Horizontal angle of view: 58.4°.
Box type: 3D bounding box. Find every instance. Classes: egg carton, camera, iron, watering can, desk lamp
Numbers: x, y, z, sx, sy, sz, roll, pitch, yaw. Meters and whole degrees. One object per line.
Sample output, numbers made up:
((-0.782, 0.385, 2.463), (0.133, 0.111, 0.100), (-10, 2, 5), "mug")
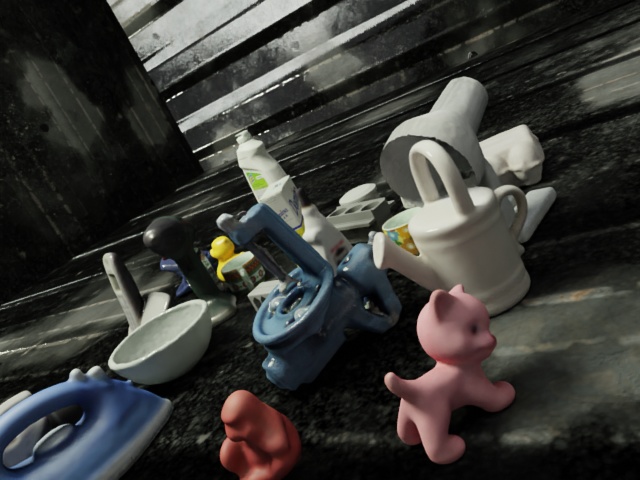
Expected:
((0.307, -0.131, 0.931), (0.107, 0.069, 0.150), (-21, 18, 21), "egg carton")
((-0.390, 0.258, 0.807), (0.137, 0.101, 0.142), (-38, 20, -32), "camera")
((-0.306, 0.233, 0.676), (0.118, 0.141, 0.259), (-10, 24, 46), "iron")
((0.141, -0.014, 0.621), (0.173, 0.194, 0.100), (-36, 18, -25), "watering can")
((0.189, -0.089, 0.734), (0.117, 0.214, 0.204), (-10, 24, 46), "desk lamp")

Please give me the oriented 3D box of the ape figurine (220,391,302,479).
((-0.061, 0.181, 0.533), (0.077, 0.092, 0.076), (-8, 25, 48), "ape figurine")

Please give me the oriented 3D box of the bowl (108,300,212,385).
((-0.228, 0.167, 0.873), (0.167, 0.075, 0.167), (-25, 17, 8), "bowl")

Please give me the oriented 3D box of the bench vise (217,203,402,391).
((-0.016, 0.036, 0.673), (0.121, 0.220, 0.208), (-8, 26, 49), "bench vise")

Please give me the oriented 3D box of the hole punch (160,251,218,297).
((-0.288, 0.057, 1.270), (0.101, 0.091, 0.108), (-26, 17, 4), "hole punch")

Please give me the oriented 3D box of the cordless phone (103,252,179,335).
((-0.318, 0.105, 1.004), (0.147, 0.185, 0.094), (-8, 26, 49), "cordless phone")

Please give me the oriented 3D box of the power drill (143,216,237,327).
((-0.226, 0.047, 0.992), (0.075, 0.209, 0.229), (-28, 17, -2), "power drill")

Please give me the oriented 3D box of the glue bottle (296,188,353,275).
((0.008, 0.003, 0.818), (0.037, 0.173, 0.078), (-14, 21, 39), "glue bottle")

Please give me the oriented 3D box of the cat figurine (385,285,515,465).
((0.103, 0.097, 0.479), (0.128, 0.118, 0.067), (-36, 19, -26), "cat figurine")

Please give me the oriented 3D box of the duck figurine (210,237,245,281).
((-0.189, 0.032, 1.196), (0.104, 0.086, 0.078), (-10, 24, 45), "duck figurine")
